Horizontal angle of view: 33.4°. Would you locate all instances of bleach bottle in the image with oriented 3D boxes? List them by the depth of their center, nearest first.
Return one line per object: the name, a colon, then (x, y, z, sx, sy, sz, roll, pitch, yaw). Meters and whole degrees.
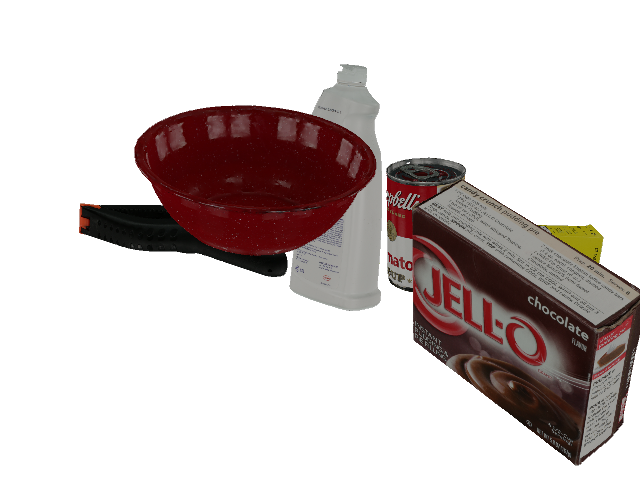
bleach bottle: (0.027, -0.059, 1.136, 0.103, 0.251, 0.067, 16, 16, 37)

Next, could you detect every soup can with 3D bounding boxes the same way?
soup can: (0.091, -0.014, 0.926, 0.068, 0.102, 0.068, -2, 22, 0)

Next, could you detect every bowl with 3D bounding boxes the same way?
bowl: (-0.044, -0.036, 0.723, 0.162, 0.055, 0.162, 4, 29, -2)

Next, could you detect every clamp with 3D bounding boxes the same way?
clamp: (-0.112, -0.006, 0.936, 0.210, 0.036, 0.164, 5, 12, 0)

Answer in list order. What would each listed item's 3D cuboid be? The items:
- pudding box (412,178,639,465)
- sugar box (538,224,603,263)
pudding box: (0.092, 0.036, 0.496, 0.039, 0.090, 0.114, -33, 48, -27)
sugar box: (0.248, 0.029, 1.300, 0.176, 0.093, 0.048, -1, 21, -10)
